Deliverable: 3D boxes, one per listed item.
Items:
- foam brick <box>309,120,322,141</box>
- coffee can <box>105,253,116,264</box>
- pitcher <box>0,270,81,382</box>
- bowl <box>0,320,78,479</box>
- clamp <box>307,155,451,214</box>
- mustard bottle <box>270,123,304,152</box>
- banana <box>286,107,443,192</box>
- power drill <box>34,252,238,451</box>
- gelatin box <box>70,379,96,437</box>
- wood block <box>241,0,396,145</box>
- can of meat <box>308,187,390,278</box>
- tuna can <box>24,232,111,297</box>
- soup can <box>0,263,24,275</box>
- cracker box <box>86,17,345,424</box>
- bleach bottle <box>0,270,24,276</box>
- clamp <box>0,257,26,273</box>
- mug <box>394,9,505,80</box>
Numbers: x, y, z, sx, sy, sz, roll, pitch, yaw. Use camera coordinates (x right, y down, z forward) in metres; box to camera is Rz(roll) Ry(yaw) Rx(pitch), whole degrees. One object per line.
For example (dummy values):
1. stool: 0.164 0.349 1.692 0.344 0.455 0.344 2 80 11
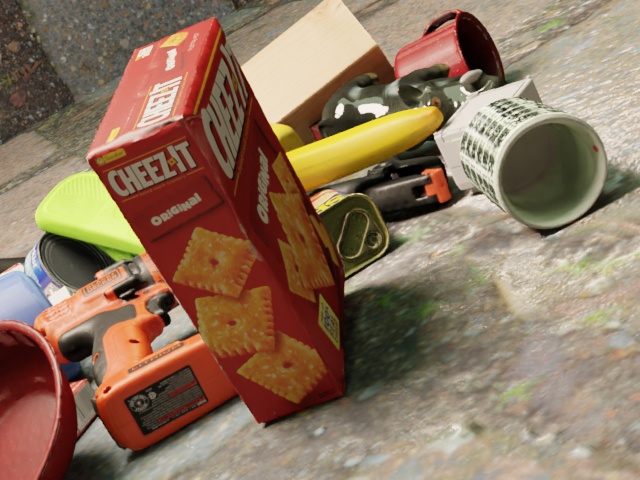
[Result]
1. foam brick: 0.039 -0.112 1.108 0.078 0.051 0.053 -31 18 -8
2. coffee can: -0.191 -0.033 1.145 0.140 0.103 0.103 -38 21 -28
3. pitcher: -0.334 0.120 0.889 0.242 0.149 0.145 -32 18 -21
4. bowl: -0.221 0.140 0.738 0.162 0.055 0.162 -16 58 27
5. clamp: 0.048 -0.045 0.936 0.120 0.039 0.172 -32 15 -15
6. mustard bottle: -0.100 -0.075 1.059 0.192 0.096 0.058 11 43 34
7. banana: 0.006 -0.065 0.881 0.197 0.037 0.069 -21 7 -4
8. power drill: -0.117 0.065 0.803 0.184 0.057 0.188 -31 29 -9
9. gelatin box: -0.220 0.148 0.819 0.073 0.030 0.089 -18 21 29
10. wood block: -0.029 -0.153 1.150 0.206 0.090 0.091 -38 60 6
11. can of meat: -0.006 0.001 0.867 0.102 0.057 0.084 -32 16 -10
12. tuna can: -0.249 0.032 1.061 0.034 0.086 0.086 -44 9 29
13. soup can: -0.338 0.078 1.116 0.102 0.068 0.069 -37 20 -27
14. cracker box: -0.054 -0.016 0.693 0.072 0.213 0.164 -21 29 13
15. bleach bottle: -0.338 0.105 1.027 0.250 0.102 0.068 -32 20 -37
16. clamp: -0.329 0.032 1.265 0.164 0.036 0.210 -22 20 -6
17. mug: 0.129 -0.184 1.092 0.082 0.093 0.117 -22 59 34
